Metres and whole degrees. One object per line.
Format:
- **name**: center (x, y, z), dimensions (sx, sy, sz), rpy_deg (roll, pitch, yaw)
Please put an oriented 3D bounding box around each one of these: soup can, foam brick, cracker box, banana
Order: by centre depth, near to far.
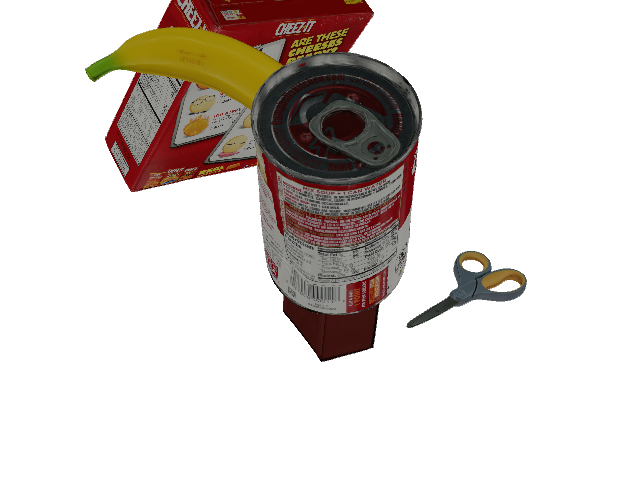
- **soup can**: center (0.007, -0.021, 0.460), dimensions (0.068, 0.068, 0.102), rpy_deg (0, -35, 1)
- **banana**: center (-0.056, -0.100, 0.723), dimensions (0.198, 0.069, 0.037), rpy_deg (23, -10, 10)
- **foam brick**: center (0.008, 0.056, 0.910), dimensions (0.052, 0.051, 0.078), rpy_deg (-13, 36, -25)
- **cracker box**: center (-0.077, -0.142, 0.930), dimensions (0.163, 0.072, 0.214), rpy_deg (-15, -25, -39)

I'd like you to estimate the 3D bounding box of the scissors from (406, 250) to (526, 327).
- **scissors**: center (0.152, 0.053, 1.232), dimensions (0.201, 0.016, 0.096), rpy_deg (-10, 39, -33)
